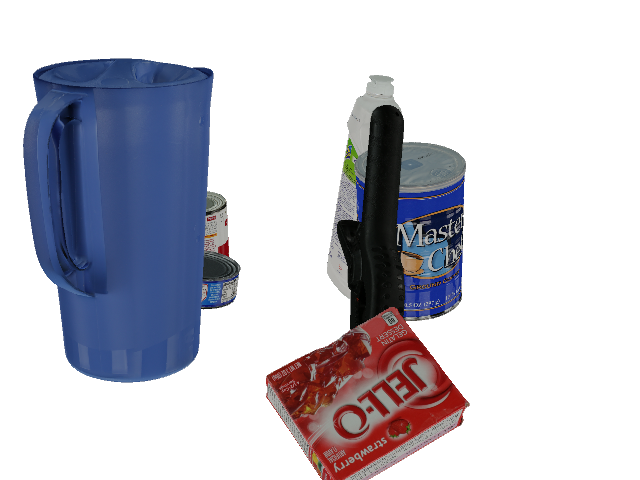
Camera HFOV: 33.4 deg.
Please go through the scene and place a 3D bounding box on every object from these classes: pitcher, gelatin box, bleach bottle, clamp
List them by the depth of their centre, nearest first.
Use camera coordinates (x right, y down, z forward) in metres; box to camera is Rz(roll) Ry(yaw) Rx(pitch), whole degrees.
[{"bbox_3d":[0.025,0.088,0.590,0.089,0.073,0.030,-27,-29,-19],"label":"gelatin box"},{"bbox_3d":[0.042,0.014,0.802,0.036,0.210,0.165,4,-41,-8],"label":"clamp"},{"bbox_3d":[-0.155,-0.015,0.824,0.149,0.243,0.145,-5,19,-20],"label":"pitcher"},{"bbox_3d":[0.058,-0.063,1.235,0.068,0.251,0.103,-2,23,-20],"label":"bleach bottle"}]

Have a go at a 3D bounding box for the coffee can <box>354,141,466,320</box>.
[{"bbox_3d":[0.085,-0.010,1.013,0.103,0.140,0.103,-2,28,1],"label":"coffee can"}]

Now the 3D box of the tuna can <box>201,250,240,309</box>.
[{"bbox_3d":[-0.125,0.038,1.069,0.086,0.034,0.086,8,18,-3],"label":"tuna can"}]

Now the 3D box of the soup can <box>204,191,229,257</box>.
[{"bbox_3d":[-0.147,-0.002,1.313,0.068,0.102,0.068,0,26,0],"label":"soup can"}]
